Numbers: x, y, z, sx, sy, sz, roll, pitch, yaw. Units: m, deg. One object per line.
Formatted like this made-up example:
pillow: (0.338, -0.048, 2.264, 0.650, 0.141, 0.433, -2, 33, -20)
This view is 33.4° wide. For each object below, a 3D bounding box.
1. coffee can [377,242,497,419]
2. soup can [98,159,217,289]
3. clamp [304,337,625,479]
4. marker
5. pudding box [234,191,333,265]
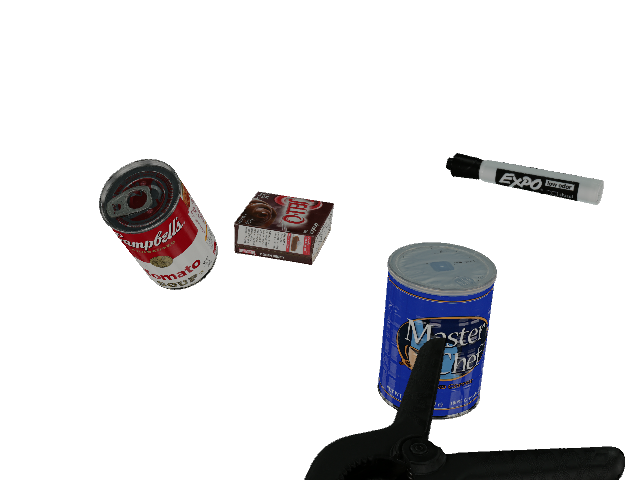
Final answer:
coffee can: (0.111, 0.086, 1.032, 0.103, 0.140, 0.103, 2, 25, -1)
soup can: (-0.131, -0.011, 0.878, 0.068, 0.068, 0.102, 0, -29, 15)
clamp: (0.057, 0.134, 0.658, 0.209, 0.036, 0.165, -20, 35, -27)
marker: (0.154, -0.048, 0.818, 0.121, 0.020, 0.020, 13, 5, 24)
pudding box: (-0.039, -0.015, 1.170, 0.090, 0.039, 0.113, 8, 24, 8)
